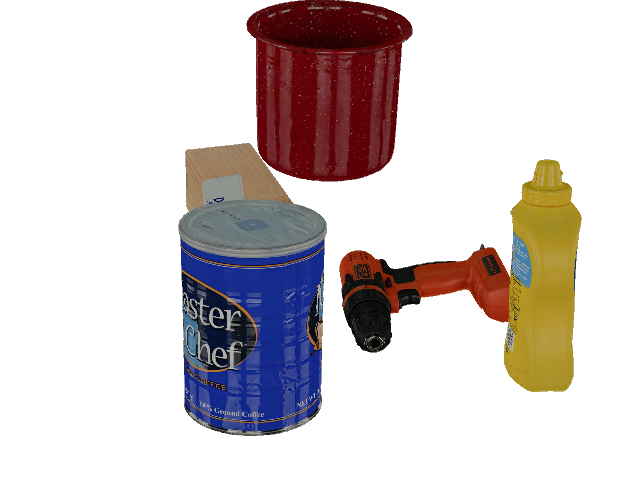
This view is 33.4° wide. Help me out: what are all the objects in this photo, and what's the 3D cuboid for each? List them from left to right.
[{"bbox_3d":[-0.086,0.028,1.076,0.048,0.093,0.176,-10,-44,-1],"label":"sugar box"},{"bbox_3d":[-0.101,-0.037,1.322,0.090,0.090,0.206,-8,30,-18],"label":"wood block"},{"bbox_3d":[-0.048,0.052,0.761,0.103,0.140,0.103,1,20,-1],"label":"coffee can"},{"bbox_3d":[0.008,-0.091,0.625,0.093,0.081,0.117,11,31,17],"label":"mug"},{"bbox_3d":[0.117,0.062,1.193,0.187,0.057,0.184,-3,28,-3],"label":"power drill"},{"bbox_3d":[0.190,0.026,0.913,0.058,0.192,0.096,-1,18,2],"label":"mustard bottle"}]
